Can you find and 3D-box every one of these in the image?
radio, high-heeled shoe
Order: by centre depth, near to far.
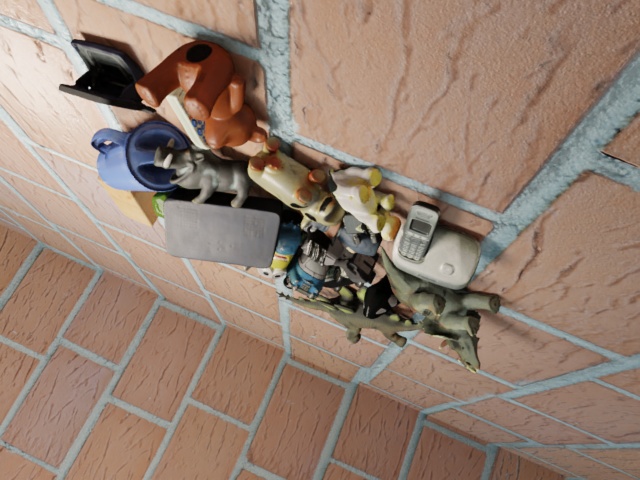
[{"bbox_3d":[-0.195,-0.024,1.088,0.230,0.073,0.131,8,114,0],"label":"radio"},{"bbox_3d":[0.149,0.151,1.241,0.086,0.145,0.248,18,157,21],"label":"high-heeled shoe"}]

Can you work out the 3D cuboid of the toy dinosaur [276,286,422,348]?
[{"bbox_3d":[0.094,0.198,1.492,0.472,0.105,0.198,0,142,31],"label":"toy dinosaur"}]

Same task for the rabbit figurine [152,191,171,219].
[{"bbox_3d":[-0.291,-0.060,1.200,0.159,0.121,0.170,-119,12,-59],"label":"rabbit figurine"}]

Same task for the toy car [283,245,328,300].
[{"bbox_3d":[-0.026,0.058,1.261,0.109,0.162,0.103,29,115,-15],"label":"toy car"}]

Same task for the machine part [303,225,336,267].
[{"bbox_3d":[-0.002,-0.003,1.088,0.084,0.139,0.039,36,115,-16],"label":"machine part"}]

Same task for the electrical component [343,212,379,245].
[{"bbox_3d":[0.077,-0.035,1.001,0.063,0.021,0.093,-6,113,22],"label":"electrical component"}]

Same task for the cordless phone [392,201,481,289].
[{"bbox_3d":[0.204,-0.002,0.901,0.147,0.089,0.184,21,155,11],"label":"cordless phone"}]

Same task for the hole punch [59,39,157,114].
[{"bbox_3d":[-0.350,-0.269,0.894,0.142,0.092,0.116,16,-173,16],"label":"hole punch"}]

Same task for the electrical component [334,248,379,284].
[{"bbox_3d":[0.091,0.057,1.175,0.119,0.075,0.048,44,154,-29],"label":"electrical component"}]

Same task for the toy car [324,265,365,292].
[{"bbox_3d":[0.046,0.090,1.330,0.073,0.056,0.202,15,164,-23],"label":"toy car"}]

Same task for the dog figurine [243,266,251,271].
[{"bbox_3d":[-0.202,-0.046,1.251,0.191,0.121,0.172,37,129,17],"label":"dog figurine"}]

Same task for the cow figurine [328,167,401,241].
[{"bbox_3d":[0.075,-0.058,0.923,0.098,0.068,0.167,16,155,38],"label":"cow figurine"}]

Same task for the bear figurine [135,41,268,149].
[{"bbox_3d":[-0.161,-0.189,0.795,0.120,0.132,0.195,21,153,17],"label":"bear figurine"}]

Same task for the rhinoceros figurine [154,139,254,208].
[{"bbox_3d":[-0.213,-0.127,1.005,0.190,0.073,0.112,12,132,-15],"label":"rhinoceros figurine"}]

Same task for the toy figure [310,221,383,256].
[{"bbox_3d":[0.046,-0.019,1.057,0.154,0.064,0.058,26,162,-3],"label":"toy figure"}]

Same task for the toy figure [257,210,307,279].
[{"bbox_3d":[-0.085,0.011,1.192,0.082,0.089,0.180,27,125,4],"label":"toy figure"}]

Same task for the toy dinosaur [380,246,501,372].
[{"bbox_3d":[0.228,0.119,1.131,0.404,0.131,0.192,40,155,-20],"label":"toy dinosaur"}]

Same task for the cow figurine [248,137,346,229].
[{"bbox_3d":[-0.040,-0.088,0.956,0.195,0.085,0.127,33,165,-9],"label":"cow figurine"}]
